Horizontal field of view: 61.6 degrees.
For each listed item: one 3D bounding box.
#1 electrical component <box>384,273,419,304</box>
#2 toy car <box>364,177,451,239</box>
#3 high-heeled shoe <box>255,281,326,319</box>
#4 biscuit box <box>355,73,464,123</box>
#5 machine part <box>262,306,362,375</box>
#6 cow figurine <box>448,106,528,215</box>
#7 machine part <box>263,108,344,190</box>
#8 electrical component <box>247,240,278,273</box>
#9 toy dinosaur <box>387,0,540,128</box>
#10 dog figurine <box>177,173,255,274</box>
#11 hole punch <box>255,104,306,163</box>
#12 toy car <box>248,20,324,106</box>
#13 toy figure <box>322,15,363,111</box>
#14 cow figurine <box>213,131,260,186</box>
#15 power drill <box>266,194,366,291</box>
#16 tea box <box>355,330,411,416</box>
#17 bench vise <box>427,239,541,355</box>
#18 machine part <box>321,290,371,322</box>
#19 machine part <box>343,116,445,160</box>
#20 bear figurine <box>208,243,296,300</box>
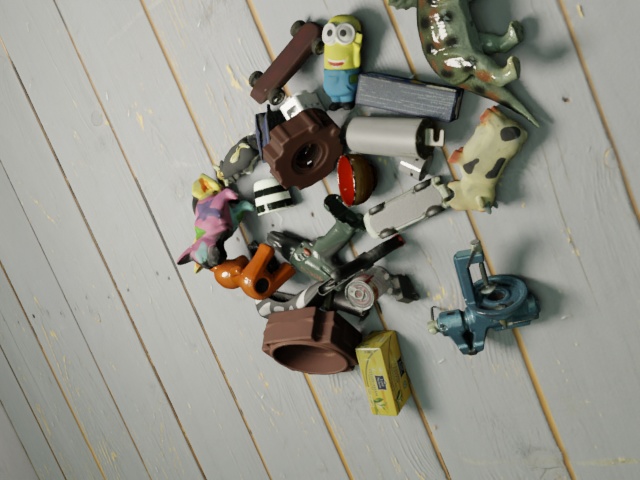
[{"bbox_3d":[0.179,0.104,1.168,0.021,0.094,0.063,-37,49,38],"label":"electrical component"},{"bbox_3d":[0.180,-0.064,1.116,0.202,0.056,0.073,-27,86,32],"label":"toy car"},{"bbox_3d":[-0.076,0.129,1.308,0.145,0.086,0.248,54,131,18],"label":"high-heeled shoe"},{"bbox_3d":[0.170,-0.279,1.043,0.203,0.059,0.062,19,116,23],"label":"biscuit box"},{"bbox_3d":[-0.018,0.241,1.253,0.202,0.087,0.200,-12,141,32],"label":"machine part"},{"bbox_3d":[0.308,-0.135,1.002,0.127,0.085,0.194,40,119,16],"label":"cow figurine"},{"bbox_3d":[-0.032,-0.184,1.121,0.056,0.179,0.179,53,128,34],"label":"machine part"},{"bbox_3d":[-0.149,0.060,1.353,0.075,0.048,0.119,-33,91,33],"label":"electrical component"},{"bbox_3d":[0.240,-0.362,0.946,0.192,0.131,0.404,-8,107,45],"label":"toy dinosaur"},{"bbox_3d":[-0.273,-0.031,1.289,0.192,0.108,0.219,29,82,29],"label":"dog figurine"},{"bbox_3d":[-0.103,-0.231,1.190,0.092,0.116,0.142,8,111,36],"label":"hole punch"},{"bbox_3d":[-0.066,-0.364,1.119,0.089,0.053,0.202,43,97,24],"label":"toy car"},{"bbox_3d":[0.043,-0.355,1.079,0.082,0.089,0.179,-4,118,-1],"label":"toy figure"},{"bbox_3d":[-0.198,-0.179,1.268,0.068,0.098,0.167,49,123,-2],"label":"cow figurine"},{"bbox_3d":[-0.003,-0.004,1.227,0.232,0.086,0.207,40,118,11],"label":"power drill"},{"bbox_3d":[0.147,0.304,1.236,0.068,0.098,0.169,-9,103,33],"label":"tea box"},{"bbox_3d":[0.304,0.106,1.051,0.224,0.129,0.240,-9,120,24],"label":"bench vise"},{"bbox_3d":[0.058,0.149,1.266,0.139,0.039,0.084,14,105,37],"label":"machine part"},{"bbox_3d":[0.138,-0.202,1.055,0.244,0.079,0.079,14,114,40],"label":"machine part"},{"bbox_3d":[-0.172,0.072,1.290,0.120,0.132,0.196,46,164,-33],"label":"bear figurine"}]
